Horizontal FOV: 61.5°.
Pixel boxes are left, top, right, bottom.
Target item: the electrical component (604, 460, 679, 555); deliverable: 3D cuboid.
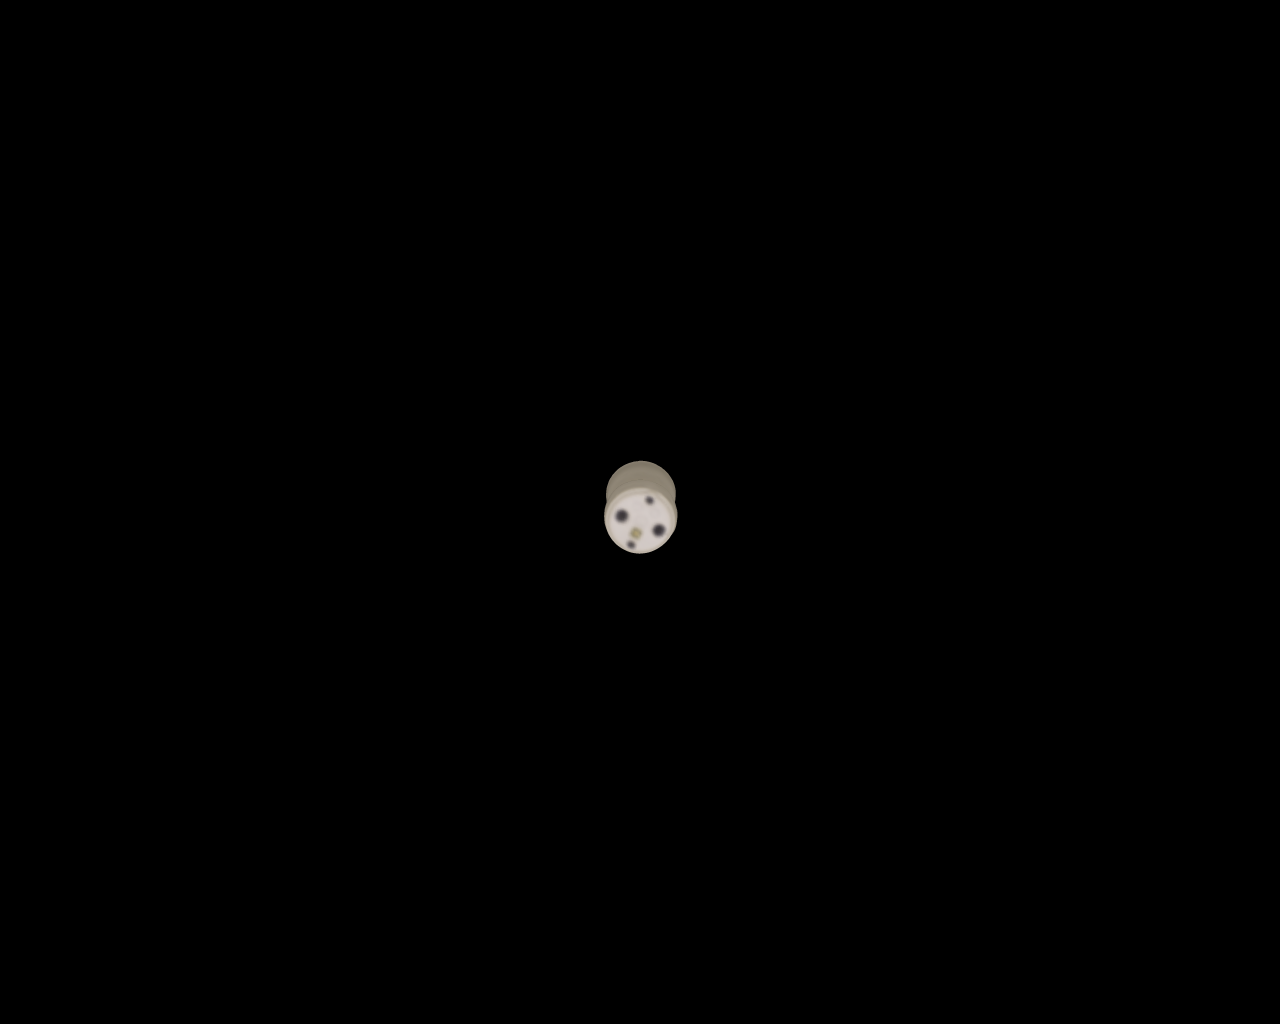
[{"bbox_3d":[0.001,-0.003,0.650,0.045,0.044,0.055,0,19,0],"label":"electrical component"}]
